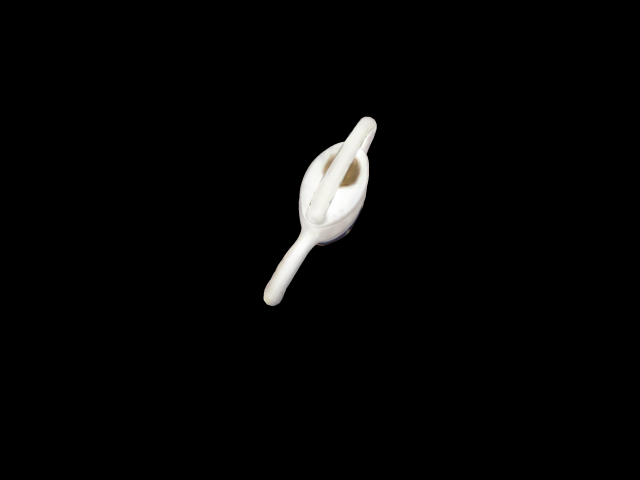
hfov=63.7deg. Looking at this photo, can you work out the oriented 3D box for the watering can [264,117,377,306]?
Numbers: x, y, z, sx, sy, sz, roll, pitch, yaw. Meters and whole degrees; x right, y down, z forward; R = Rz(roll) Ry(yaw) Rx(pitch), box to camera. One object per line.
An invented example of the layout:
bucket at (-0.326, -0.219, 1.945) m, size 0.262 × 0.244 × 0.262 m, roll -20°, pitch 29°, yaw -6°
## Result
watering can at (0.003, -0.043, 0.850) m, size 0.104 × 0.351 × 0.221 m, roll 27°, pitch -13°, yaw 6°
